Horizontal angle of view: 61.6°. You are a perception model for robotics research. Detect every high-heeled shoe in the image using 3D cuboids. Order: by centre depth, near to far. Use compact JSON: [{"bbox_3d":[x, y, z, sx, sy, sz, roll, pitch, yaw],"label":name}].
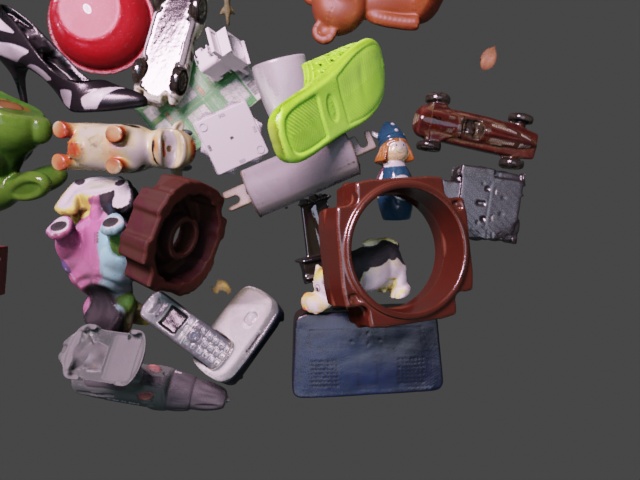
[{"bbox_3d":[-0.361,-0.260,0.773,0.249,0.086,0.145,6,108,12],"label":"high-heeled shoe"}]

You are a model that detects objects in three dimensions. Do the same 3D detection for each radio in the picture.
[{"bbox_3d":[0.069,0.168,0.835,0.230,0.073,0.131,-2,92,-5],"label":"radio"}]

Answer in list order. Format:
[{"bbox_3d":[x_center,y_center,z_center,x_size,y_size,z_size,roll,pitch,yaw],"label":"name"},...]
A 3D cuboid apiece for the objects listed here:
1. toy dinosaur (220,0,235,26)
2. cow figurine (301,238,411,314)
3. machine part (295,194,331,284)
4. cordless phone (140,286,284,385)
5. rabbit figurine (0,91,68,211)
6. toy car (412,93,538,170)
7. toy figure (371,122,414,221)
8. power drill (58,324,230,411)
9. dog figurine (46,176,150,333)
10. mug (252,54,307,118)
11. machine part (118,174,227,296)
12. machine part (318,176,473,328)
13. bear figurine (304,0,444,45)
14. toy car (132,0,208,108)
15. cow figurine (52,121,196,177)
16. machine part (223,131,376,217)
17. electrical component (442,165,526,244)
[{"bbox_3d":[-0.103,-0.540,0.722,0.105,0.198,0.471,9,82,5],"label":"toy dinosaur"},{"bbox_3d":[0.049,0.053,0.804,0.167,0.068,0.098,-12,103,-21],"label":"cow figurine"},{"bbox_3d":[-0.002,-0.003,0.838,0.084,0.039,0.138,-7,96,0],"label":"machine part"},{"bbox_3d":[-0.162,0.114,0.810,0.184,0.088,0.146,35,77,3],"label":"cordless phone"},{"bbox_3d":[-0.459,-0.116,0.789,0.159,0.121,0.170,20,110,-10],"label":"rabbit figurine"},{"bbox_3d":[0.245,-0.168,0.838,0.202,0.053,0.089,13,89,-2],"label":"toy car"},{"bbox_3d":[0.117,-0.107,0.832,0.064,0.058,0.154,-6,94,-46],"label":"toy figure"},{"bbox_3d":[-0.254,0.189,0.762,0.232,0.207,0.086,7,68,5],"label":"power drill"},{"bbox_3d":[-0.313,0.037,0.798,0.108,0.192,0.219,-5,127,-6],"label":"dog figurine"},{"bbox_3d":[-0.040,-0.219,0.813,0.109,0.081,0.107,-18,104,-27],"label":"mug"},{"bbox_3d":[-0.205,-0.007,0.763,0.056,0.179,0.179,18,92,22],"label":"machine part"},{"bbox_3d":[0.106,0.015,0.748,0.201,0.087,0.201,-5,88,-18],"label":"machine part"},{"bbox_3d":[0.077,-0.367,0.785,0.196,0.132,0.120,-6,70,-7],"label":"bear figurine"},{"bbox_3d":[-0.220,-0.293,0.797,0.074,0.056,0.201,13,85,3],"label":"toy car"},{"bbox_3d":[-0.269,-0.131,0.779,0.195,0.127,0.085,5,102,18],"label":"cow figurine"},{"bbox_3d":[-0.029,-0.101,0.813,0.243,0.079,0.079,-23,94,-3],"label":"machine part"},{"bbox_3d":[0.244,-0.056,0.840,0.134,0.058,0.114,6,91,-4],"label":"electrical component"}]
